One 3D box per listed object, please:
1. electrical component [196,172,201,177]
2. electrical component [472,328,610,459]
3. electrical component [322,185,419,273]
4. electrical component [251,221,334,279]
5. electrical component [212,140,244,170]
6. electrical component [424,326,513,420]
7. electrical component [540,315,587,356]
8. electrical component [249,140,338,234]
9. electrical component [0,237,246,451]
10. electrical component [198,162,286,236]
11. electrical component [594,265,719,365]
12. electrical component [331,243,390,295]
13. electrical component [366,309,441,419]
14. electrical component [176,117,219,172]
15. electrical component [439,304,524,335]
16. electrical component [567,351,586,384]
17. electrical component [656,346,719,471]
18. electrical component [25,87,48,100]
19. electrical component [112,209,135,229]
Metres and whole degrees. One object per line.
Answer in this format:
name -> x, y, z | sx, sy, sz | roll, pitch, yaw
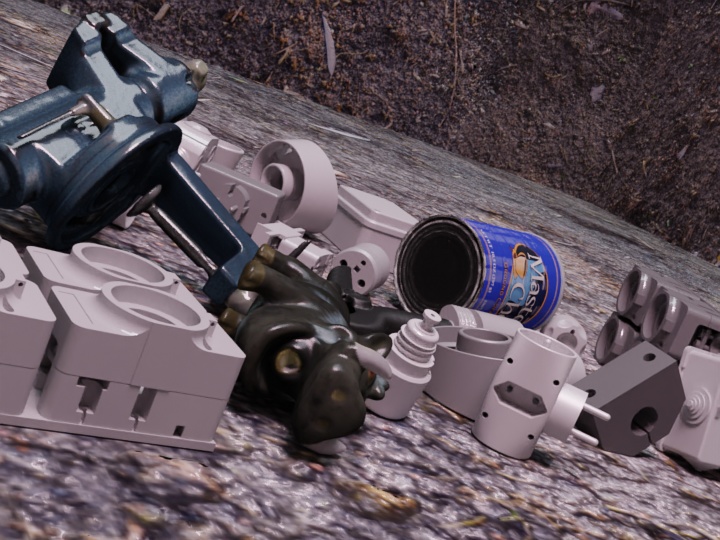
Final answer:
electrical component -> -0.183, -0.087, 0.975 | 0.077, 0.065, 0.047 | 16, 13, -29
electrical component -> 0.126, 0.090, 0.717 | 0.079, 0.077, 0.043 | 25, 11, 12
electrical component -> 0.014, -0.044, 1.175 | 0.078, 0.057, 0.113 | 17, 13, -27
electrical component -> -0.060, -0.008, 0.909 | 0.064, 0.042, 0.081 | 29, 13, 13
electrical component -> -0.155, -0.110, 1.159 | 0.045, 0.055, 0.045 | 22, 11, -5
electrical component -> 0.089, 0.078, 0.795 | 0.099, 0.064, 0.099 | 8, 10, -2
electrical component -> 0.198, 0.065, 1.057 | 0.043, 0.043, 0.062 | 22, 10, -3
electrical component -> -0.069, -0.088, 1.129 | 0.064, 0.099, 0.099 | 1, 23, -46
electrical component -> -0.161, 0.024, 0.517 | 0.186, 0.060, 0.105 | 15, 14, -34
electrical component -> -0.124, -0.065, 1.033 | 0.083, 0.047, 0.075 | 23, 11, 3
electrical component -> 0.295, 0.068, 1.069 | 0.060, 0.105, 0.186 | 21, 11, -5
electrical component -> 0.000, 0.000, 0.974 | 0.045, 0.045, 0.055 | 25, 12, 10
electrical component -> 0.028, 0.059, 0.686 | 0.040, 0.078, 0.040 | 24, 25, -12
electrical component -> -0.179, -0.111, 1.062 | 0.051, 0.080, 0.080 | 28, 11, 1
electrical component -> 0.096, 0.056, 0.904 | 0.081, 0.043, 0.043 | 14, 14, -35
electrical component -> 0.145, 0.082, 0.851 | 0.047, 0.055, 0.055 | 16, 12, -44
electrical component -> 0.299, 0.117, 0.873 | 0.100, 0.099, 0.048 | 17, 0, -27
electrical component -> -0.281, -0.126, 0.942 | 0.047, 0.075, 0.083 | 22, 11, -1
electrical component -> -0.217, -0.071, 0.891 | 0.077, 0.043, 0.079 | 22, 12, -2
